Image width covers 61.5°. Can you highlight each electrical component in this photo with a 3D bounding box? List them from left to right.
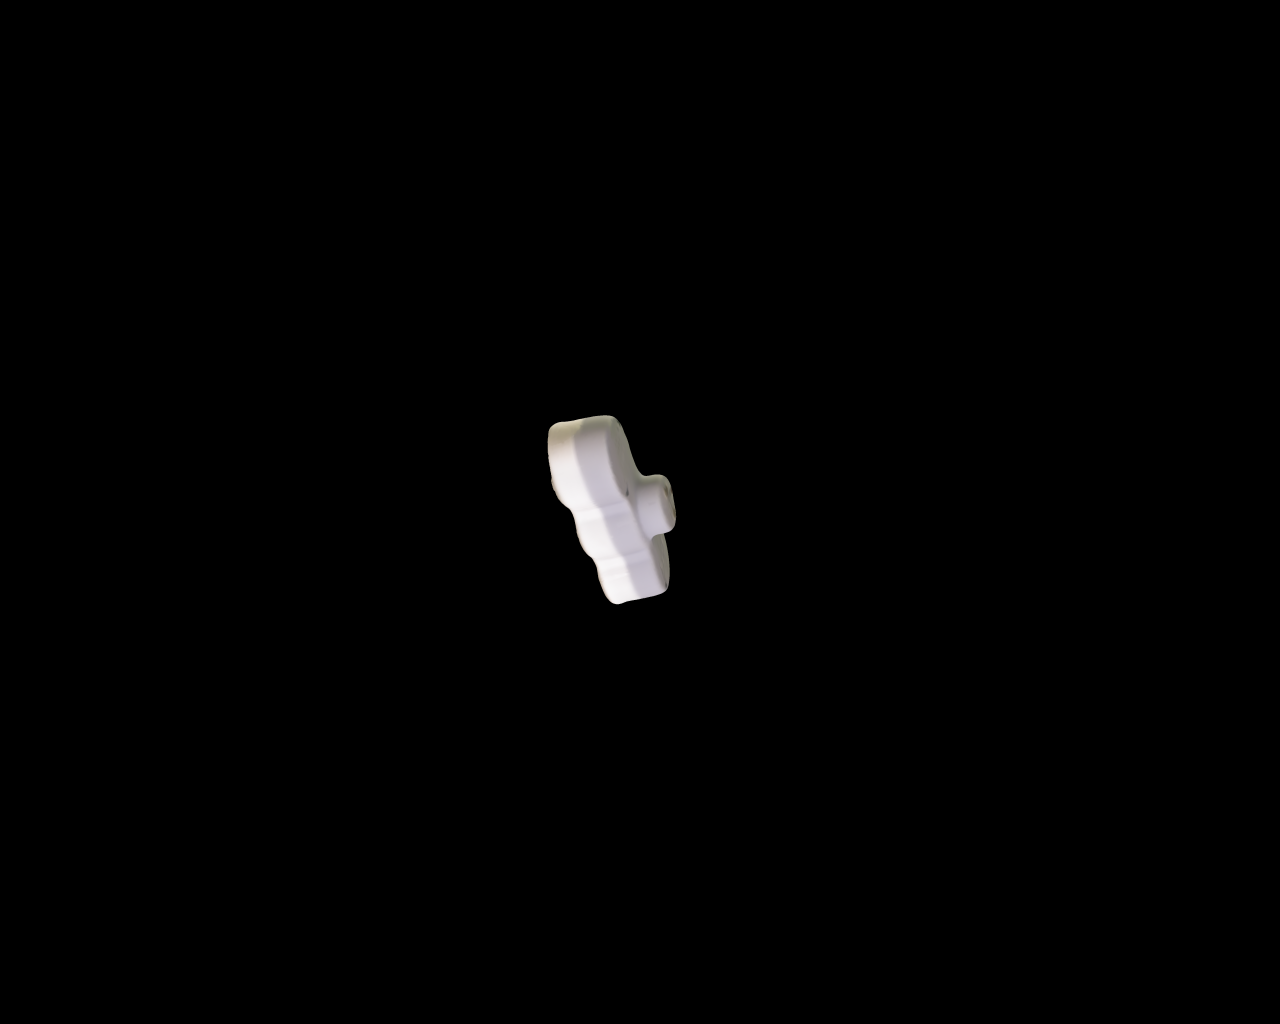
[{"bbox_3d":[0.001,-0.003,0.650,0.074,0.052,0.138,-11,-47,11],"label":"electrical component"}]
